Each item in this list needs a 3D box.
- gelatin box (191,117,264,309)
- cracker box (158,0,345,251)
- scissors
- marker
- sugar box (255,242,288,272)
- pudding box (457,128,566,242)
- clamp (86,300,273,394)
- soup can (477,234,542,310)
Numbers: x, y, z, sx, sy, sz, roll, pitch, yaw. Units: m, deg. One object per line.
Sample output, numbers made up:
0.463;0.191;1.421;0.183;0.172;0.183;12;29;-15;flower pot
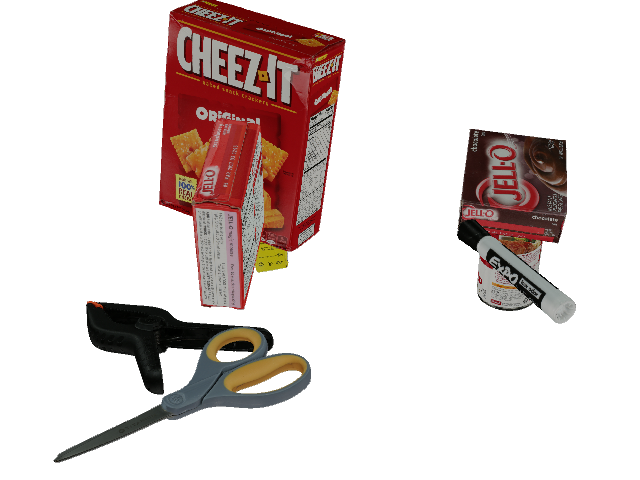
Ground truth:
-0.054;-0.015;0.629;0.030;0.073;0.089;5;-44;4;gelatin box
-0.074;-0.113;1.061;0.164;0.214;0.072;21;33;21;cracker box
-0.107;0.110;0.799;0.201;0.016;0.096;-11;34;-19;scissors
0.136;0.019;0.758;0.020;0.020;0.121;0;29;-32;marker
-0.071;-0.060;1.309;0.048;0.176;0.093;-9;25;-6;sugar box
0.172;-0.050;0.955;0.090;0.039;0.113;8;40;6;pudding box
-0.177;0.102;1.096;0.210;0.036;0.164;12;18;31;clamp
0.208;0.017;1.167;0.068;0.102;0.068;-1;33;0;soup can
